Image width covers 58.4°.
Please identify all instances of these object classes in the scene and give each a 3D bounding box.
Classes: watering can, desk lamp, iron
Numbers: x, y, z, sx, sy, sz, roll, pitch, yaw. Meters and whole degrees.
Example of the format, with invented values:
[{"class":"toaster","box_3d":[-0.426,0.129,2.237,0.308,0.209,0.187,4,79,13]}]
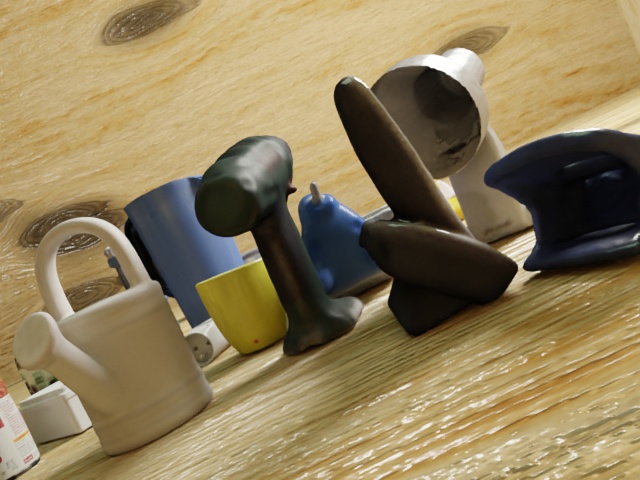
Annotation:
[{"class":"watering can","box_3d":[-0.177,0.072,0.485,0.101,0.194,0.173,-26,3,-8]},{"class":"desk lamp","box_3d":[0.159,-0.104,0.621,0.117,0.213,0.204,-23,4,39]},{"class":"iron","box_3d":[0.007,0.003,0.735,0.119,0.141,0.258,-26,3,-8]}]

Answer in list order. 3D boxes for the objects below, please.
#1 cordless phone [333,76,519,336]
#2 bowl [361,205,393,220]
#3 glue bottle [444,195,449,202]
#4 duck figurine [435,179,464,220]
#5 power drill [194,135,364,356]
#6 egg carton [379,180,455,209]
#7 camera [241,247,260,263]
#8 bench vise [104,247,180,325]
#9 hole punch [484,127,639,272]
[{"class":"cordless phone","box_3d":[0.063,-0.034,0.444,0.094,0.185,0.147,-25,3,-3]},{"class":"bowl","box_3d":[0.087,-0.005,0.881,0.167,0.075,0.167,-25,3,2]},{"class":"glue bottle","box_3d":[0.123,-0.072,0.779,0.078,0.173,0.037,-25,3,11]},{"class":"duck figurine","box_3d":[0.188,-0.062,0.937,0.104,0.086,0.078,-24,3,21]},{"class":"power drill","box_3d":[-0.036,-0.006,0.558,0.075,0.208,0.230,-25,3,13]},{"class":"egg carton","box_3d":[0.178,-0.054,1.059,0.151,0.069,0.107,-27,3,-30]},{"class":"camera","box_3d":[-0.085,0.054,1.038,0.137,0.101,0.143,-25,3,-3]},{"class":"bench vise","box_3d":[-0.368,0.116,1.140,0.122,0.220,0.207,-26,3,-22]},{"class":"hole punch","box_3d":[0.184,-0.037,0.395,0.101,0.091,0.108,-27,3,-28]}]
